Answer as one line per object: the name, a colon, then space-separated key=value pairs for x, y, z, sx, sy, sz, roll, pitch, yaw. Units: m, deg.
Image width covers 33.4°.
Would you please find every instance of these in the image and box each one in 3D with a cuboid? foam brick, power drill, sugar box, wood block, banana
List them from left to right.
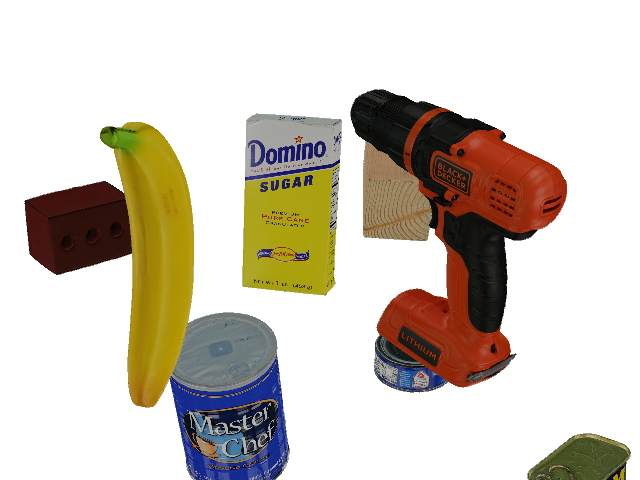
foam brick: x=-0.202 y=-0.012 z=0.902 sx=0.078 sy=0.053 sz=0.051 roll=-18 pitch=31 yaw=-32
banana: x=-0.102 y=0.007 z=0.632 sx=0.037 sy=0.198 sz=0.069 roll=17 pitch=38 yaw=26
sugar box: x=-0.030 y=-0.037 z=1.085 sx=0.093 sy=0.176 sz=0.048 roll=5 pitch=16 yaw=13
wood block: x=0.107 y=-0.088 z=1.507 sx=0.091 sy=0.090 sz=0.206 roll=4 pitch=29 yaw=0
power drill: x=0.084 y=-0.003 z=0.767 sx=0.057 sy=0.188 sz=0.185 roll=-22 pitch=38 yaw=-33

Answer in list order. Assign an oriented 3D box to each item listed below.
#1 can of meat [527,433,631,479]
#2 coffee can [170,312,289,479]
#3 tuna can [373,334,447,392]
can of meat: x=0.227 y=0.231 z=0.936 sx=0.058 sy=0.084 sz=0.101 roll=14 pitch=27 yaw=41
coffee can: x=-0.086 y=0.154 z=1.004 sx=0.103 sy=0.140 sz=0.103 roll=-3 pitch=35 yaw=2
tuna can: x=0.101 y=0.125 z=1.149 sx=0.086 sy=0.034 sz=0.086 roll=-1 pitch=29 yaw=0
